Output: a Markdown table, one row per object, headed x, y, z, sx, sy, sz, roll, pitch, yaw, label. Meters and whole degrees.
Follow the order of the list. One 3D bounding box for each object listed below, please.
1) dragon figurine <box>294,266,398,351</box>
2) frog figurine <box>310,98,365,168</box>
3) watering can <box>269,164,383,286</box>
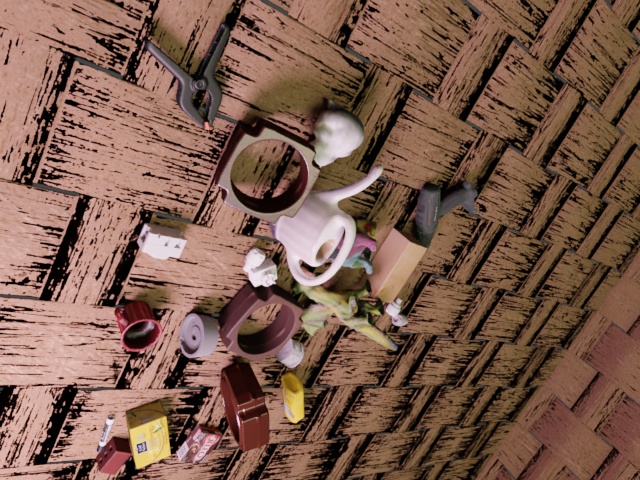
| x | y | z | sx | sy | sz | roll | pitch | yaw | label |
| --- | --- | --- | --- | --- | --- | --- | --- | --- | --- |
| 0.054 | 0.226 | 1.516 | 0.241 | 0.125 | 0.403 | -14 | 125 | 23 | dragon figurine |
| 0.026 | -0.230 | 1.213 | 0.160 | 0.124 | 0.136 | -59 | 153 | -3 | frog figurine |
| 0.004 | -0.062 | 1.240 | 0.104 | 0.227 | 0.344 | 5 | 115 | -58 | watering can |
